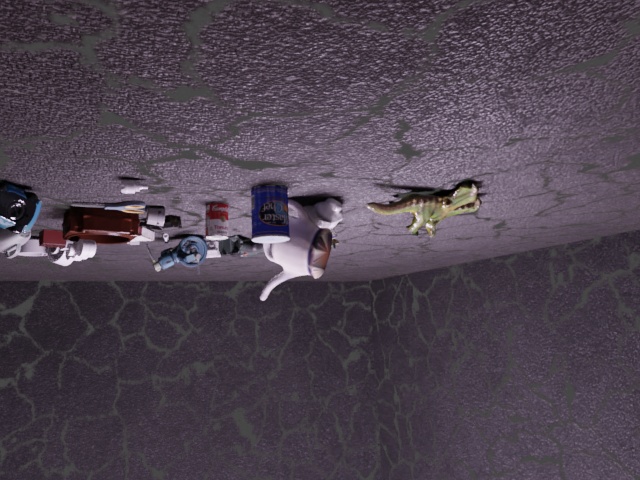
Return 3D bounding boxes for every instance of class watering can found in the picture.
[{"bbox_3d":[-0.080,0.053,1.543,0.225,0.343,0.105,19,-160,27],"label":"watering can"}]

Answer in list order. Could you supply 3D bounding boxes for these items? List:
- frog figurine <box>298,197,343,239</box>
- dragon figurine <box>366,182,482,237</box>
[{"bbox_3d":[0.005,-0.079,1.578,0.137,0.126,0.155,8,131,-7],"label":"frog figurine"},{"bbox_3d":[0.337,-0.114,1.490,0.239,0.124,0.409,-32,156,34],"label":"dragon figurine"}]
